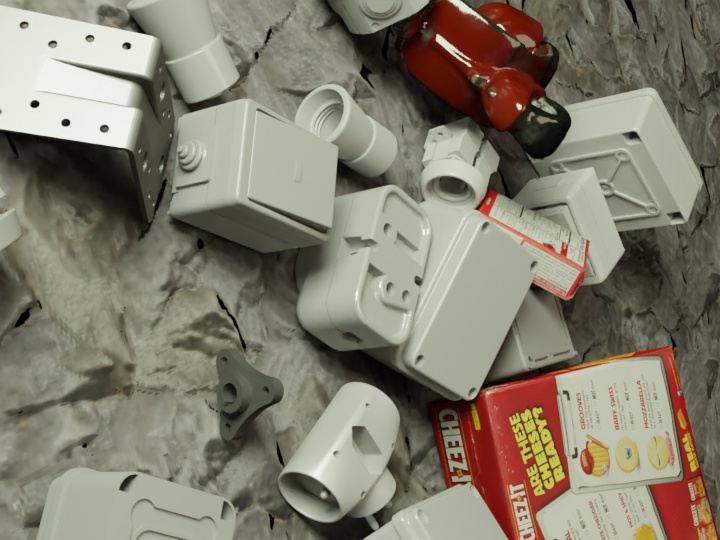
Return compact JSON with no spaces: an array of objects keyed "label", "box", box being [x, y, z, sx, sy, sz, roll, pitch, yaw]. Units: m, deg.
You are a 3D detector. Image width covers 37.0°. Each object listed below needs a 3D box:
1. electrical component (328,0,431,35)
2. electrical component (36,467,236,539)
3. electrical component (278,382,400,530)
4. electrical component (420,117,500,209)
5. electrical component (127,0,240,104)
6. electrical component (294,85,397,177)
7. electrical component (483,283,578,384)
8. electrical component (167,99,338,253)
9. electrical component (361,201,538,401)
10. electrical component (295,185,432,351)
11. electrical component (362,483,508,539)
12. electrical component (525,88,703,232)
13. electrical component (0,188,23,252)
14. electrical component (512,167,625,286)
[{"label":"electrical component","box":[0.011,-0.198,0.708,0.051,0.080,0.080,56,45,-34]},{"label":"electrical component","box":[-0.113,0.156,0.507,0.078,0.057,0.113,30,61,-43]},{"label":"electrical component","box":[-0.003,0.123,0.654,0.079,0.043,0.077,60,44,-24]},{"label":"electrical component","box":[0.071,-0.073,0.780,0.066,0.048,0.055,49,41,-32]},{"label":"electrical component","box":[-0.095,-0.126,0.598,0.044,0.044,0.065,-51,125,-42]},{"label":"electrical component","box":[-0.006,-0.086,0.696,0.065,0.044,0.044,28,62,-49]},{"label":"electrical component","box":[0.111,0.045,0.790,0.096,0.061,0.061,-6,78,-54]},{"label":"electrical component","box":[-0.060,-0.053,0.604,0.096,0.061,0.061,23,66,-49]},{"label":"electrical component","box":[0.058,0.021,0.708,0.078,0.057,0.113,34,80,-41]},{"label":"electrical component","box":[0.000,0.000,0.670,0.054,0.059,0.095,38,56,-39]},{"label":"electrical component","box":[0.058,0.195,0.656,0.108,0.056,0.109,58,21,15]},{"label":"electrical component","box":[0.213,-0.087,0.902,0.108,0.109,0.056,52,51,-30]},{"label":"electrical component","box":[-0.182,-0.027,0.472,0.066,0.048,0.055,-45,109,-44]},{"label":"electrical component","box":[0.167,-0.025,0.871,0.061,0.062,0.096,-44,116,-45]}]
